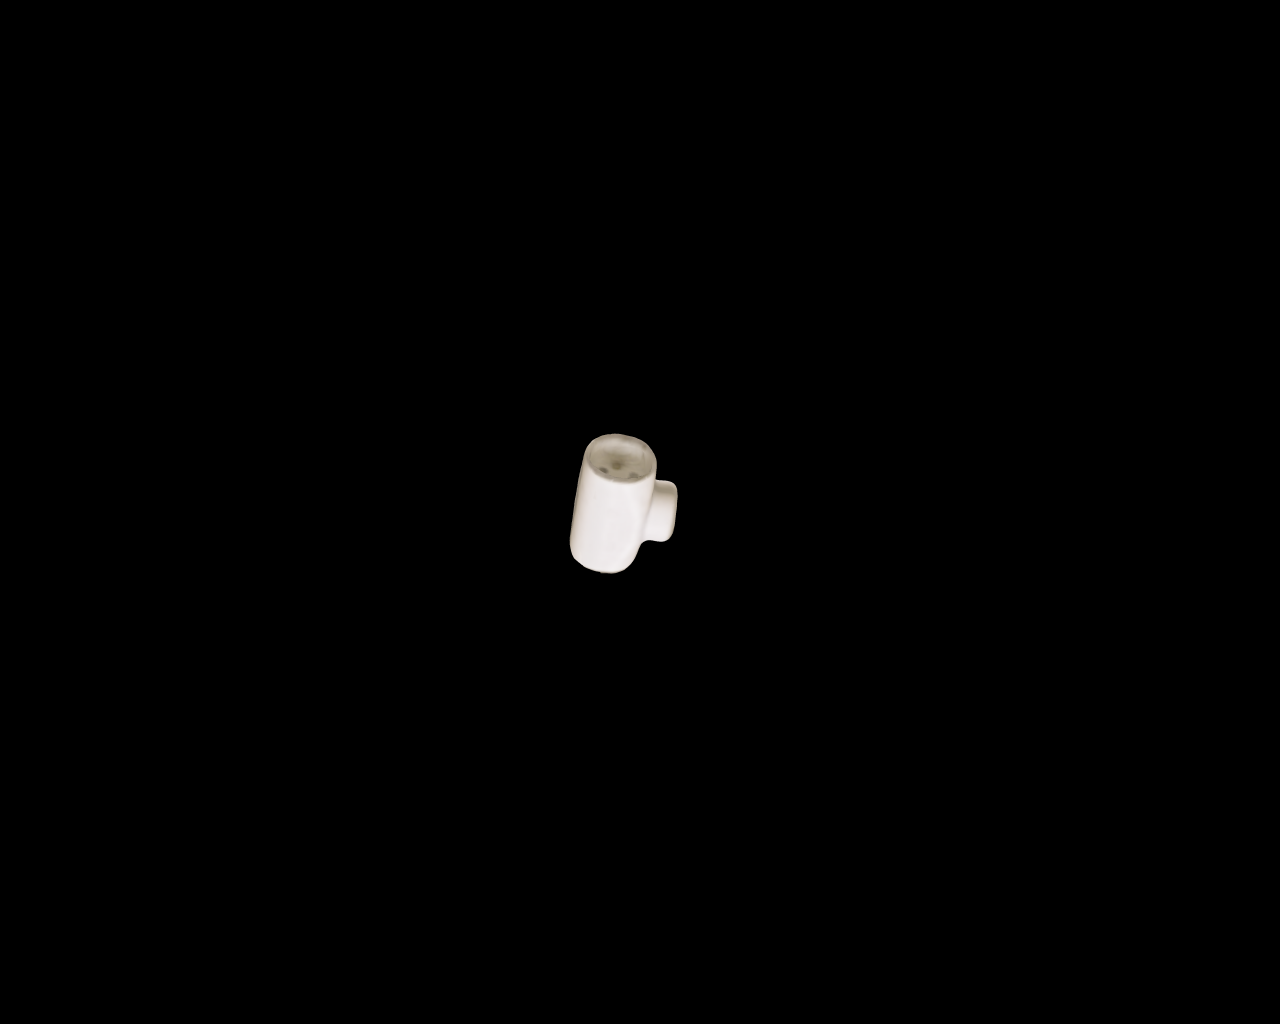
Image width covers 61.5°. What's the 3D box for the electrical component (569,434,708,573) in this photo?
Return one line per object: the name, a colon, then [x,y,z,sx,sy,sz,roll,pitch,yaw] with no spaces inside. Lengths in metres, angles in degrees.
electrical component: [0.001,-0.003,0.650,0.079,0.077,0.044,7,43,-7]
